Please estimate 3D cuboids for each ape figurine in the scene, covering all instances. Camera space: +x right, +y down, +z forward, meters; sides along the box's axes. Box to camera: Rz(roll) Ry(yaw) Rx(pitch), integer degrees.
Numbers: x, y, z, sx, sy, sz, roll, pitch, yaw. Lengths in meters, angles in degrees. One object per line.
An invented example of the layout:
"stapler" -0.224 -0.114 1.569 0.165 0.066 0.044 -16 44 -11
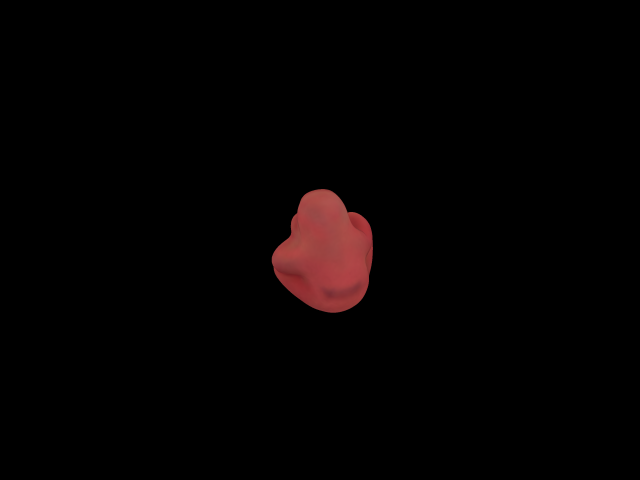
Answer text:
"ape figurine" 0.004 0.001 0.400 0.078 0.092 0.076 -11 50 -9
